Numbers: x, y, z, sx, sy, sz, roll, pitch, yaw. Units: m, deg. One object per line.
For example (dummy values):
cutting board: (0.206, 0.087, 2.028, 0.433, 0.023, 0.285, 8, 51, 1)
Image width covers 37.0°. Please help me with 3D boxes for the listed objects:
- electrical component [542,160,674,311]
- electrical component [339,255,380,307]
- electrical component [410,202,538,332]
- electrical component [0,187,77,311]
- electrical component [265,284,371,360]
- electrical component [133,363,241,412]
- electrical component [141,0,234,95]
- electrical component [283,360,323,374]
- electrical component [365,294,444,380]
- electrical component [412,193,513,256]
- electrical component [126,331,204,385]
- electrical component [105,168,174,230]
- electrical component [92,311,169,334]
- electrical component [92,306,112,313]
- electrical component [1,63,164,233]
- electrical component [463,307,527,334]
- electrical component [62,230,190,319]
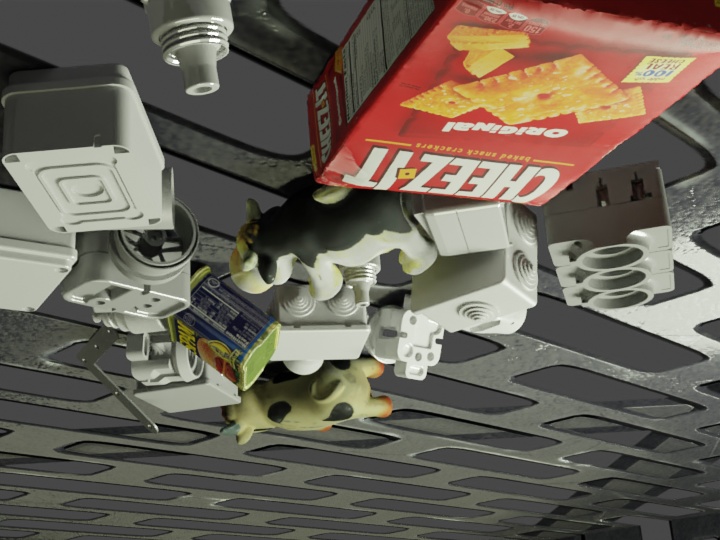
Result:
electrical component: (0.201, -0.021, 0.859, 0.089, 0.061, 0.150, -9, 158, 14)
electrical component: (0.000, 0.000, 0.878, 0.035, 0.061, 0.035, -3, 159, -1)
electrical component: (0.090, -0.006, 0.830, 0.100, 0.099, 0.048, -21, 140, 37)
electrical component: (-0.277, -0.017, 0.796, 0.109, 0.056, 0.109, 9, 155, -30)
electrical component: (-0.041, 0.049, 1.013, 0.100, 0.048, 0.099, 0, 158, -9)
electrical component: (-0.185, 0.116, 1.158, 0.100, 0.048, 0.099, -9, 158, 14)
electrical component: (-0.085, -0.121, 0.548, 0.048, 0.062, 0.048, -10, 173, -1)
electrical component: (-0.054, 0.077, 1.087, 0.045, 0.045, 0.055, 1, 158, -11)
electrical component: (0.041, 0.063, 1.036, 0.058, 0.078, 0.057, 13, 174, -37)
electrical component: (0.072, -0.051, 0.760, 0.061, 0.061, 0.096, -8, 158, 10)
electrical component: (-0.189, 0.083, 1.064, 0.057, 0.058, 0.078, -5, 158, 10)
electrical component: (-0.171, -0.049, 0.748, 0.081, 0.043, 0.043, -1, 158, -7)
electrical component: (-0.203, 0.037, 0.968, 0.078, 0.040, 0.040, -7, 158, 16)
electrical component: (-0.194, 0.015, 0.914, 0.078, 0.040, 0.040, -1, 158, -7)
electrical component: (-0.169, -0.074, 0.669, 0.078, 0.057, 0.113, -5, 158, -1)
electrical component: (0.126, 0.027, 0.992, 0.077, 0.043, 0.079, 15, 152, -39)
electrical component: (-0.182, -0.003, 0.843, 0.095, 0.059, 0.054, 17, 150, -42)
